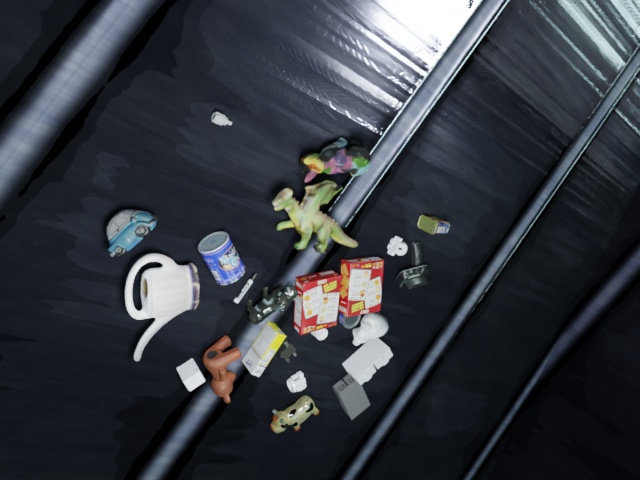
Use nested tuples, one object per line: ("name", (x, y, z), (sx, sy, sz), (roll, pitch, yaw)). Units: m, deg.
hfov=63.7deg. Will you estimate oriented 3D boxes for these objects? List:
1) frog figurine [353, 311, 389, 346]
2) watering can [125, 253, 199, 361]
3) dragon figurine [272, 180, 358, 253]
("frog figurine", (0.199, 0.367, 2.096), (0.124, 0.161, 0.134), (27, -22, 30))
("watering can", (-0.481, 0.197, 1.583), (0.225, 0.342, 0.105), (-7, 22, -31))
("dragon figurine", (0.005, -0.088, 1.742), (0.410, 0.238, 0.124), (6, 34, -34))
